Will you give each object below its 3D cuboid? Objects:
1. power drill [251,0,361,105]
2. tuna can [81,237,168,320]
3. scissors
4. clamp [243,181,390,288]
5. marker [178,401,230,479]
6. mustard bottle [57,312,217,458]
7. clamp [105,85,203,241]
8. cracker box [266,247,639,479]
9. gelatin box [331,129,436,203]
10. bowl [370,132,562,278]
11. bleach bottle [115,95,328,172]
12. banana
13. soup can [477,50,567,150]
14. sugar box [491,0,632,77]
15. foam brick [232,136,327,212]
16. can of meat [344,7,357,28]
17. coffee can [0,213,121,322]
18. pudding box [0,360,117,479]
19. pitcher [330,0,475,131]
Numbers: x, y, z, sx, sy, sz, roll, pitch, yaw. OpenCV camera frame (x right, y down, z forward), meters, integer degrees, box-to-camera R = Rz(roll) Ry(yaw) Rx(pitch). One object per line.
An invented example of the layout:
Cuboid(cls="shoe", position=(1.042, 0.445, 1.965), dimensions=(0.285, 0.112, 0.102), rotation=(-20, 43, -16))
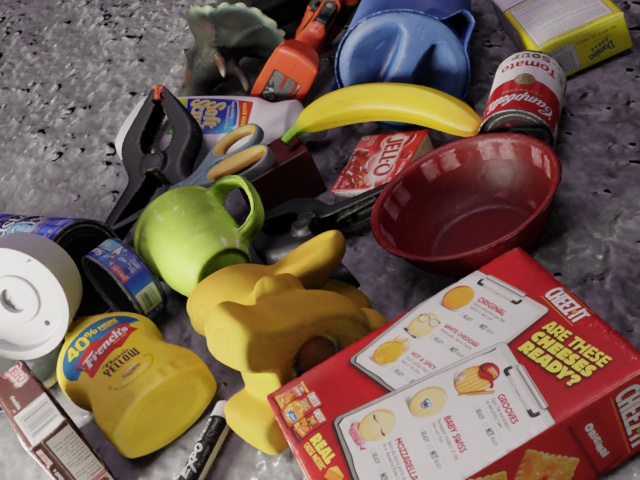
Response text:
Cuboid(cls="power drill", position=(-0.001, -0.238, 1.197), dimensions=(0.187, 0.057, 0.185), rotation=(-61, 3, -38))
Cuboid(cls="tuna can", position=(-0.181, 0.040, 0.990), dimensions=(0.033, 0.086, 0.086), rotation=(-41, 35, -23))
Cuboid(cls="scissors", position=(-0.131, -0.062, 1.066), dimensions=(0.202, 0.016, 0.096), rotation=(-18, 38, 24))
Cuboid(cls="clamp", position=(-0.006, 0.001, 0.962), dimensions=(0.172, 0.039, 0.120), rotation=(-9, 36, 38))
Cuboid(cls="marker", position=(-0.093, 0.173, 0.806), dimensions=(0.020, 0.020, 0.121), rotation=(-5, 39, 30))
Cuboid(cls="mustard bottle", position=(-0.172, 0.109, 0.914), dimensions=(0.096, 0.058, 0.192), rotation=(-40, 34, -17))
Cuboid(cls="clamp", position=(-0.159, -0.071, 1.117), dimensions=(0.165, 0.036, 0.210), rotation=(-6, 63, 23))
Cuboid(cls="cracker box", position=(0.091, 0.116, 0.705), dimensions=(0.213, 0.072, 0.164), rotation=(-30, 34, -5))
Cuboid(cls="gelatin box", position=(0.061, -0.067, 1.014), dimensions=(0.073, 0.030, 0.089), rotation=(-2, 41, 33))
Cuboid(cls="bowl", position=(0.126, -0.019, 0.878), dimensions=(0.162, 0.055, 0.162), rotation=(-19, 34, 13))
Cuboid(cls="bleach bottle", position=(-0.102, -0.122, 1.180), dimensions=(0.251, 0.068, 0.102), rotation=(-2, 44, 31))
Cuboid(cls="banana", position=(0.062, -0.121, 1.021), dimensions=(0.198, 0.037, 0.069), rotation=(-2, 64, 21))
Cuboid(cls="soup can", position=(0.183, -0.117, 0.960), dimensions=(0.069, 0.068, 0.102), rotation=(-8, 37, 27))
Cuboid(cls="sugar box", position=(0.242, -0.227, 1.092), dimensions=(0.093, 0.048, 0.176), rotation=(-23, 30, 7))
Cuboid(cls="foam brick", position=(-0.043, -0.061, 1.060), dimensions=(0.078, 0.053, 0.051), rotation=(-30, 33, -6))
Cuboid(cls="can of meat", position=(0.066, -0.309, 1.321), dimensions=(0.102, 0.057, 0.083), rotation=(9, 45, 42))
Cuboid(cls="coffee can", position=(-0.276, 0.027, 1.059), dimensions=(0.141, 0.102, 0.102), rotation=(4, 44, 39))
Cuboid(cls="pudding box", position=(-0.211, 0.156, 0.848), dimensions=(0.039, 0.090, 0.114), rotation=(-38, 35, -13))
Cuboid(cls="pitcher", position=(0.091, -0.225, 1.132), dimensions=(0.149, 0.145, 0.242), rotation=(6, 37, 8))
